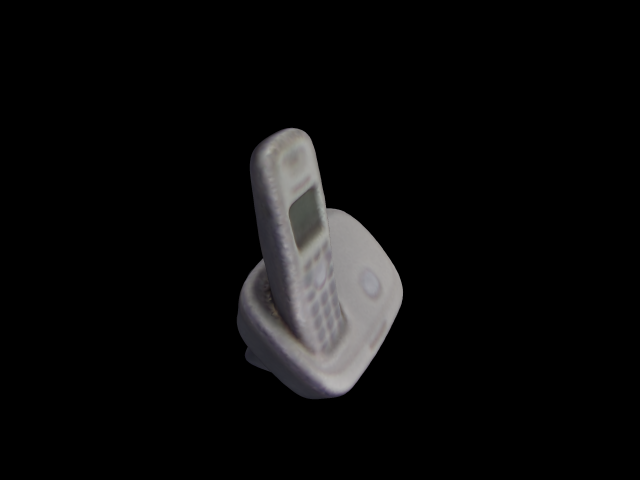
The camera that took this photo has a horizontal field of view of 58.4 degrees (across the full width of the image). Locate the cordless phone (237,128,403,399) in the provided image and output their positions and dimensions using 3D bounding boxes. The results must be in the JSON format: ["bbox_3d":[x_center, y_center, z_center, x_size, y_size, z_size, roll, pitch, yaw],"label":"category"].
[{"bbox_3d":[0.004,0.001,0.400,0.094,0.185,0.148,14,36,20],"label":"cordless phone"}]
